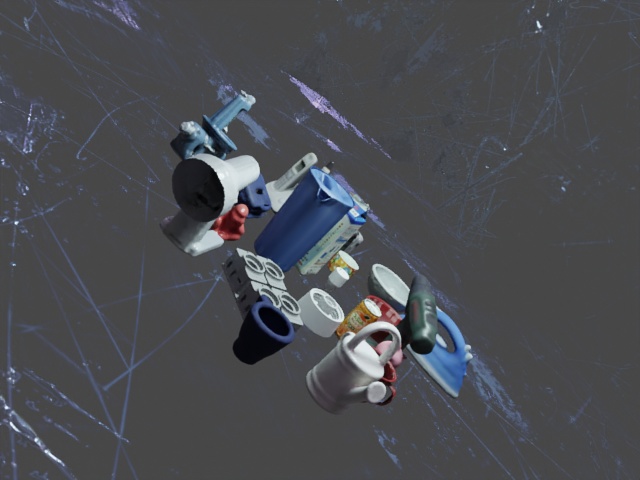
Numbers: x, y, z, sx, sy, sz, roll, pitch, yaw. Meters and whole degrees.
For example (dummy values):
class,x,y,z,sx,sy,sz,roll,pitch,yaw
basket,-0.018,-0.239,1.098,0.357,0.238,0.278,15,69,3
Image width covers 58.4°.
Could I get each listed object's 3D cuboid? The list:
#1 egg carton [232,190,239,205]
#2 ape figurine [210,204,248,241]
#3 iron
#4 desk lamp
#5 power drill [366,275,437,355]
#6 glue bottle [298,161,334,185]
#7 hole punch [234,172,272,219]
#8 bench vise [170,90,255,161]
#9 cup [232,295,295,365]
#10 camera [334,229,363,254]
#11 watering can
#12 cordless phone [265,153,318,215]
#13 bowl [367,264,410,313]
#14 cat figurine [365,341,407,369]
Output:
class,x,y,z,sx,sy,sz,roll,pitch,yaw
egg carton,-0.261,-0.143,1.382,0.108,0.069,0.150,21,28,-47
ape figurine,-0.194,-0.043,1.264,0.078,0.092,0.076,37,19,-15
iron,0.325,0.278,1.533,0.257,0.141,0.119,51,21,24
desk lamp,-0.215,-0.077,1.108,0.118,0.213,0.204,44,19,5
power drill,0.187,0.203,1.317,0.076,0.208,0.229,36,20,-19
glue bottle,-0.013,-0.180,1.793,0.078,0.173,0.037,51,20,22
hole punch,-0.171,-0.117,1.471,0.101,0.091,0.109,47,19,12
bench vise,-0.258,-0.282,1.454,0.121,0.219,0.207,42,19,-2
cup,-0.109,0.160,0.994,0.092,0.095,0.117,28,24,-37
camera,0.050,-0.035,1.720,0.136,0.100,0.144,51,20,22
watering can,0.074,0.231,1.054,0.101,0.194,0.172,21,28,-48
cordless phone,-0.066,-0.153,1.611,0.094,0.185,0.147,25,26,-42
bowl,0.190,0.152,1.639,0.168,0.074,0.167,37,20,-15
cat figurine,0.123,0.245,1.239,0.128,0.117,0.067,40,19,-8
